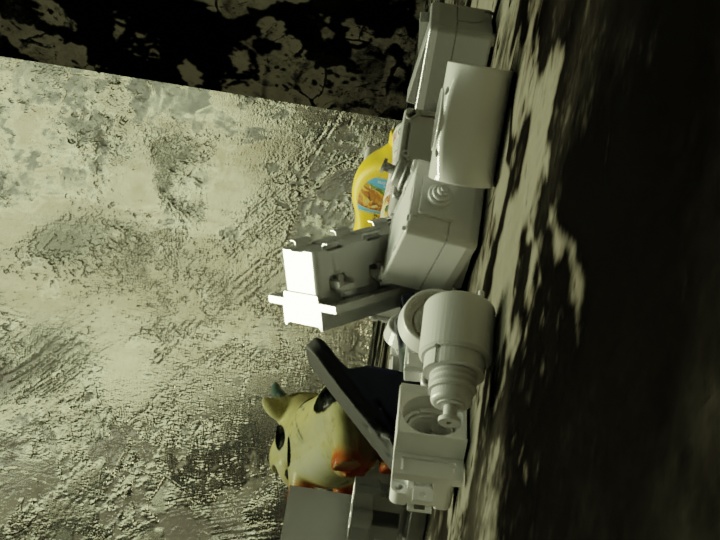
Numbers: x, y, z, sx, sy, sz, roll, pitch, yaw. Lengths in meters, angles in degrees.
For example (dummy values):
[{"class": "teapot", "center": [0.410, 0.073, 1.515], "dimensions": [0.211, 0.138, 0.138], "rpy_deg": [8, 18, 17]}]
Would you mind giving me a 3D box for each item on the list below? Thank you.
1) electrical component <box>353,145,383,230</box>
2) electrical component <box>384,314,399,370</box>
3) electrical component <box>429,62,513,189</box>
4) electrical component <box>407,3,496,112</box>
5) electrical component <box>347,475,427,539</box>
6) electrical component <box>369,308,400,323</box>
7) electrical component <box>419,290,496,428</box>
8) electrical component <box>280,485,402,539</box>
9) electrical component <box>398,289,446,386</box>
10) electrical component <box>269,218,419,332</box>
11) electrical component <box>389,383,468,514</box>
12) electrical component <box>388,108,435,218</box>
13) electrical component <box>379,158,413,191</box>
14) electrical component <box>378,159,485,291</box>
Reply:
[{"class": "electrical component", "center": [0.038, -0.046, 1.139], "dimensions": [0.061, 0.089, 0.150], "rpy_deg": [-82, 1, -61]}, {"class": "electrical component", "center": [0.044, 0.070, 0.931], "dimensions": [0.066, 0.048, 0.055], "rpy_deg": [-82, -7, -58]}, {"class": "electrical component", "center": [0.072, -0.099, 0.723], "dimensions": [0.079, 0.044, 0.077], "rpy_deg": [-83, 2, -78]}, {"class": "electrical component", "center": [0.074, -0.168, 0.901], "dimensions": [0.061, 0.061, 0.096], "rpy_deg": [-81, 0, -57]}, {"class": "electrical component", "center": [0.021, 0.183, 0.811], "dimensions": [0.066, 0.055, 0.048], "rpy_deg": [-86, 5, -86]}, {"class": "electrical component", "center": [0.046, 0.001, 1.012], "dimensions": [0.061, 0.062, 0.096], "rpy_deg": [-83, 2, -80]}, {"class": "electrical component", "center": [0.052, 0.048, 0.585], "dimensions": [0.040, 0.040, 0.078], "rpy_deg": [100, 179, -58]}, {"class": "electrical component", "center": [-0.018, 0.271, 0.827], "dimensions": [0.060, 0.105, 0.186], "rpy_deg": [100, 180, -56]}, {"class": "electrical component", "center": [0.050, 0.044, 0.723], "dimensions": [0.055, 0.048, 0.066], "rpy_deg": [85, -168, -58]}, {"class": "electrical component", "center": [0.000, 0.000, 0.830], "dimensions": [0.079, 0.121, 0.063], "rpy_deg": [8, 108, 48]}, {"class": "electrical component", "center": [0.041, 0.110, 0.659], "dimensions": [0.081, 0.042, 0.063], "rpy_deg": [-80, -2, -57]}, {"class": "electrical component", "center": [0.059, -0.076, 0.888], "dimensions": [0.061, 0.062, 0.096], "rpy_deg": [100, 179, -73]}, {"class": "electrical component", "center": [0.053, -0.065, 0.828], "dimensions": [0.040, 0.078, 0.040], "rpy_deg": [24, -90, -90]}, {"class": "electrical component", "center": [0.056, -0.031, 0.768], "dimensions": [0.096, 0.061, 0.061], "rpy_deg": [114, 169, -60]}]
